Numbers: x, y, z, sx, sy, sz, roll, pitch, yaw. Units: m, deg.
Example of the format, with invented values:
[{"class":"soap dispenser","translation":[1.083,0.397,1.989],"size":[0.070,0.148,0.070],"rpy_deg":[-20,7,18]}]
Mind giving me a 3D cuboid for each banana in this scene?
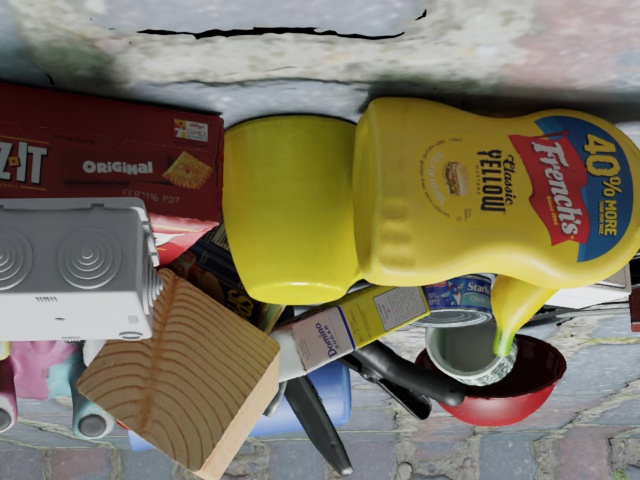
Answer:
[{"class":"banana","translation":[0.185,0.002,0.685],"size":[0.198,0.037,0.069],"rpy_deg":[-30,140,5]}]

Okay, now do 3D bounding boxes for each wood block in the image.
[{"class":"wood block","translation":[-0.087,0.100,0.717],"size":[0.090,0.090,0.206],"rpy_deg":[34,167,6]}]

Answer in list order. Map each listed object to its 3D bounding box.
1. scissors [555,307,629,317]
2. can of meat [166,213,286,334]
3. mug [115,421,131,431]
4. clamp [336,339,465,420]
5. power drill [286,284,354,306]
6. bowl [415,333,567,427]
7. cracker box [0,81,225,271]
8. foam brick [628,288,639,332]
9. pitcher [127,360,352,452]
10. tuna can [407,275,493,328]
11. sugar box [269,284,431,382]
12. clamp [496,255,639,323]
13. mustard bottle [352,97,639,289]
[{"class":"scissors","translation":[0.350,0.072,1.079],"size":[0.202,0.016,0.096],"rpy_deg":[-9,162,29]},{"class":"can of meat","translation":[-0.061,0.018,0.716],"size":[0.084,0.057,0.102],"rpy_deg":[29,156,5]},{"class":"mug","translation":[-0.116,0.128,0.880],"size":[0.081,0.093,0.117],"rpy_deg":[24,-172,-47]},{"class":"clamp","translation":[0.065,0.125,1.066],"size":[0.171,0.039,0.120],"rpy_deg":[34,154,-10]},{"class":"power drill","translation":[-0.085,0.041,0.872],"size":[0.184,0.057,0.188],"rpy_deg":[5,162,-23]},{"class":"bowl","translation":[0.183,0.155,1.151],"size":[0.162,0.055,0.162],"rpy_deg":[-4,-160,1]},{"class":"cracker box","translation":[-0.169,-0.016,0.623],"size":[0.164,0.072,0.214],"rpy_deg":[6,162,-25]},{"class":"foam brick","translation":[0.309,0.050,0.930],"size":[0.078,0.051,0.053],"rpy_deg":[-4,165,13]},{"class":"pitcher","translation":[-0.090,0.150,1.152],"size":[0.243,0.145,0.149],"rpy_deg":[-4,-171,-2]},{"class":"tuna can","translation":[0.115,0.057,0.976],"size":[0.086,0.034,0.086],"rpy_deg":[-1,164,0]},{"class":"sugar box","translation":[0.005,0.076,0.895],"size":[0.094,0.048,0.175],"rpy_deg":[-22,176,40]},{"class":"clamp","translation":[0.194,0.038,0.904],"size":[0.164,0.036,0.210],"rpy_deg":[2,165,-15]},{"class":"mustard bottle","translation":[0.115,-0.022,0.567],"size":[0.191,0.096,0.058],"rpy_deg":[2,164,-11]}]
